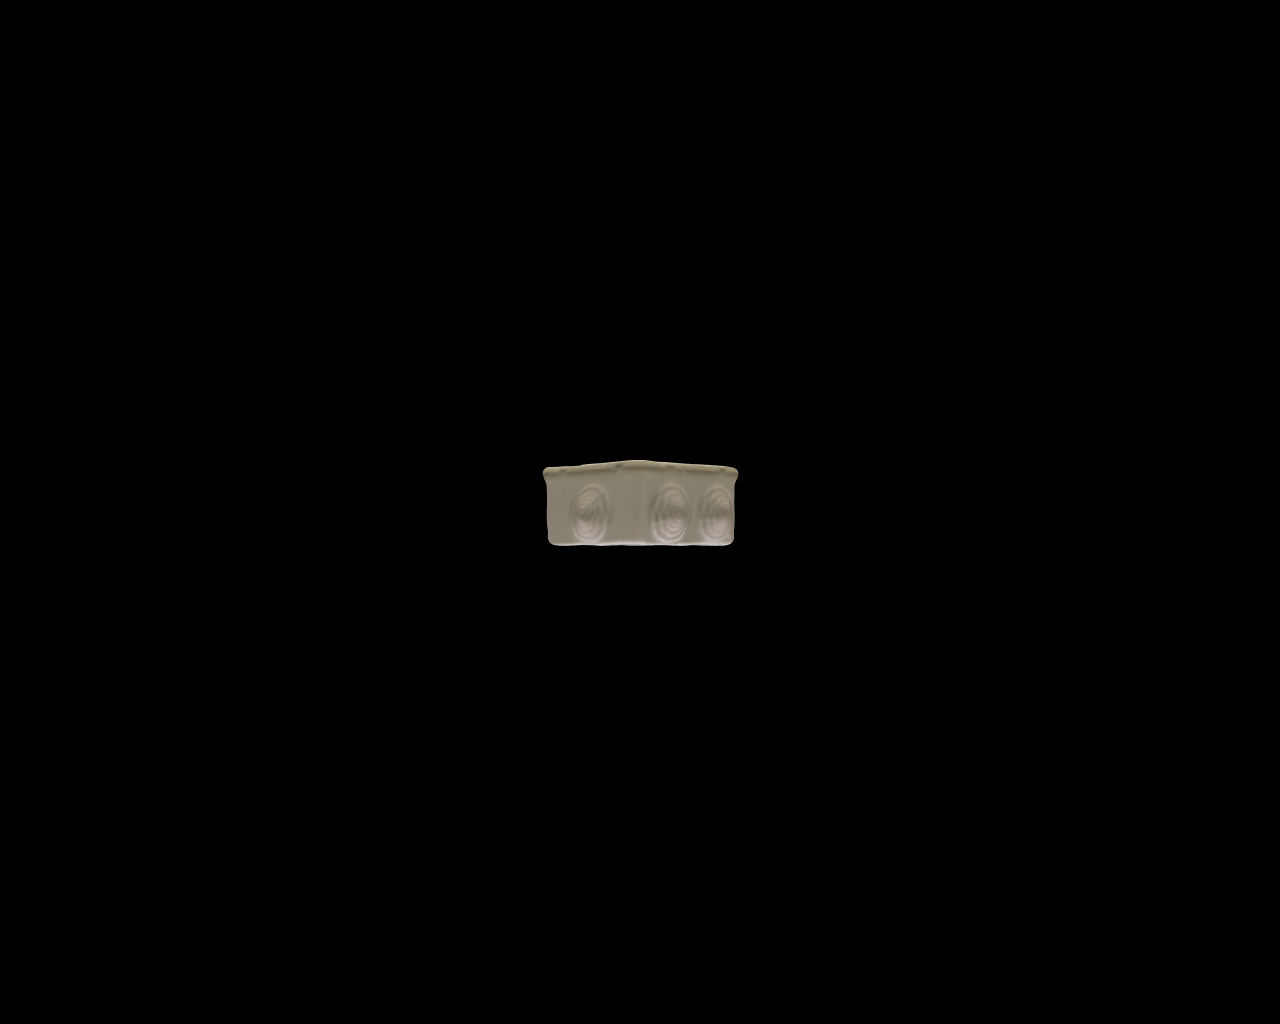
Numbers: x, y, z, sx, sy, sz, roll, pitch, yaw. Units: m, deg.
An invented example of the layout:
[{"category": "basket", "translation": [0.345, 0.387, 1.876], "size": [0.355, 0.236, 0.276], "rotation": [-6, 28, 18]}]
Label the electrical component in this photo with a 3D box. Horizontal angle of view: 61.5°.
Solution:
[{"category": "electrical component", "translation": [0.001, -0.003, 0.650], "size": [0.099, 0.048, 0.100], "rotation": [-2, -3, 43]}]
